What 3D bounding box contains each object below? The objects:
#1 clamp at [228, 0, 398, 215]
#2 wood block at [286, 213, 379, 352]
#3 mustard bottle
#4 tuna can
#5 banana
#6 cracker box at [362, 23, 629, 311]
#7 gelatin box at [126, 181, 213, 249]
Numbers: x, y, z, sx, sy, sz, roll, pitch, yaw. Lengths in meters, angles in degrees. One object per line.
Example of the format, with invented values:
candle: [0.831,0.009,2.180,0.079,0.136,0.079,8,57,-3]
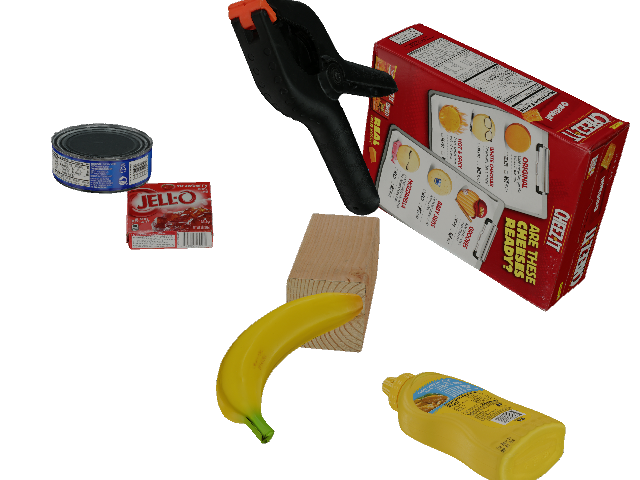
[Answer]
clamp: [-0.001,-0.095,0.719,0.039,0.120,0.171,-20,-33,33]
wood block: [0.019,0.046,1.301,0.091,0.090,0.206,4,23,6]
mustard bottle: [0.133,0.171,1.031,0.096,0.058,0.192,-17,25,-39]
tuna can: [-0.188,-0.071,0.922,0.086,0.034,0.086,5,25,-2]
banana: [-0.031,0.088,0.840,0.069,0.037,0.197,29,38,8]
cracker box: [0.137,-0.066,0.901,0.214,0.164,0.072,33,47,30]
gelatin box: [-0.158,-0.027,1.119,0.089,0.073,0.030,-1,-43,-8]
